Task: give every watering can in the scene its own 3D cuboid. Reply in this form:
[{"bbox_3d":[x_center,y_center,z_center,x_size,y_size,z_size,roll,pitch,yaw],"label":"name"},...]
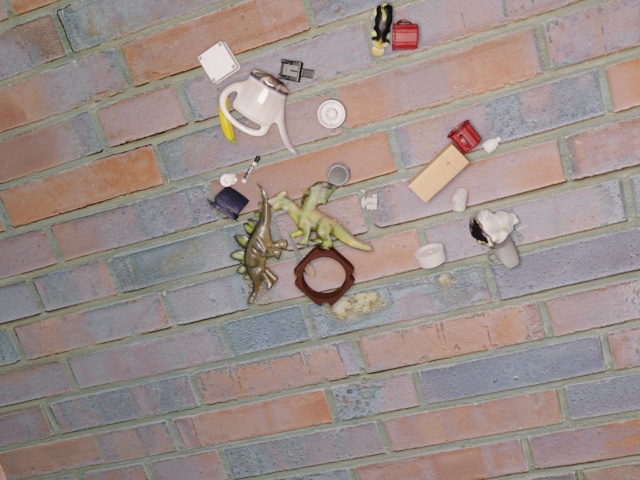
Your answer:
[{"bbox_3d":[-0.185,-0.466,1.853,0.346,0.105,0.222,29,105,-14],"label":"watering can"}]

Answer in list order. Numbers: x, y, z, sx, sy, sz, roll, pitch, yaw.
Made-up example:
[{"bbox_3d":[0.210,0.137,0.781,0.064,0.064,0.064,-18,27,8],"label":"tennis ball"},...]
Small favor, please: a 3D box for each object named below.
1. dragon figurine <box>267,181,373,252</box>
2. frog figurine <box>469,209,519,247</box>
[{"bbox_3d":[0.006,-0.096,1.915,0.410,0.123,0.241,7,97,5],"label":"dragon figurine"},{"bbox_3d":[0.622,-0.056,1.848,0.161,0.120,0.139,-30,70,-21],"label":"frog figurine"}]
